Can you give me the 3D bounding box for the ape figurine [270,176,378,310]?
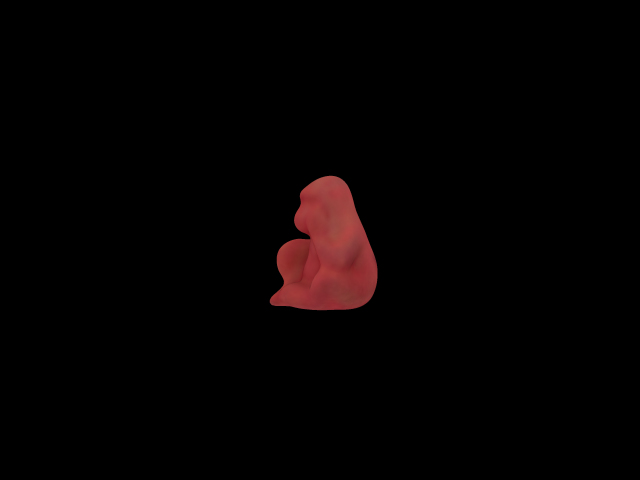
[{"bbox_3d":[0.004,0.001,0.400,0.076,0.092,0.077,-1,4,-11],"label":"ape figurine"}]
